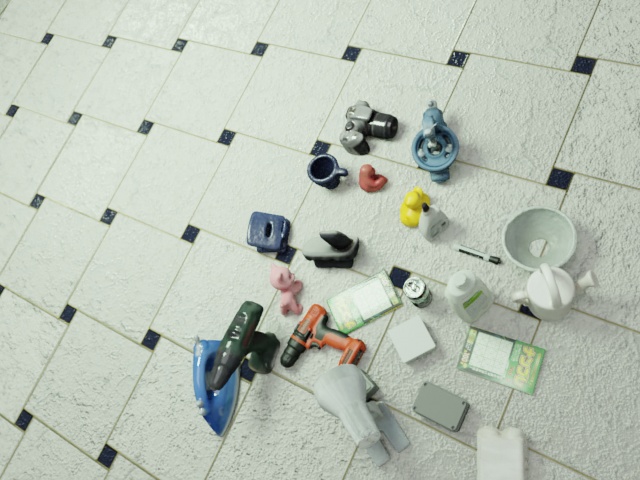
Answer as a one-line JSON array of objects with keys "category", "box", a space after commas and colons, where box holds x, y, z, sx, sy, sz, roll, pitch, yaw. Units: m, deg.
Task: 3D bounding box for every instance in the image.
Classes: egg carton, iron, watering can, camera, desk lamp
[{"category": "egg carton", "box": [0.391, 0.478, 1.229, 0.107, 0.069, 0.150, -3, 70, 19]}, {"category": "iron", "box": [-0.286, 0.372, 1.478, 0.118, 0.142, 0.258, -12, 67, 16]}, {"category": "watering can", "box": [0.511, 0.106, 1.254, 0.173, 0.194, 0.100, -35, 62, 5]}, {"category": "camera", "box": [0.139, -0.316, 1.604, 0.136, 0.101, 0.143, 16, 77, 25]}, {"category": "desk lamp", "box": [0.094, 0.394, 1.289, 0.118, 0.214, 0.202, -38, 62, 3]}]

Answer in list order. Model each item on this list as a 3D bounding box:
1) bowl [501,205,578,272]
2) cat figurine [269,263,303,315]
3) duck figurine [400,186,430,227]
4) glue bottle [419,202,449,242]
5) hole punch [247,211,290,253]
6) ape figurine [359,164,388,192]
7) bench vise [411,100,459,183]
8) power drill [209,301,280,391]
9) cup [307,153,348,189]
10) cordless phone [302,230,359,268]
[{"category": "bowl", "box": [0.518, 0.007, 1.357, 0.167, 0.075, 0.167, -7, 68, 18]}, {"category": "cat figurine", "box": [-0.096, 0.126, 1.514, 0.067, 0.118, 0.128, -10, 67, 17]}, {"category": "duck figurine", "box": [0.242, -0.091, 1.490, 0.077, 0.086, 0.105, 24, 80, 26]}, {"category": "glue bottle", "box": [0.273, -0.055, 1.415, 0.078, 0.173, 0.037, -42, 62, 2]}, {"category": "hole punch", "box": [-0.143, -0.024, 1.604, 0.100, 0.091, 0.109, 0, 70, 20]}, {"category": "ape figurine", "box": [0.135, -0.175, 1.557, 0.076, 0.092, 0.077, -30, 63, 7]}, {"category": "bench vise", "box": [0.278, -0.274, 1.469, 0.121, 0.220, 0.207, -24, 64, 11]}, {"category": "power drill", "box": [-0.183, 0.276, 1.438, 0.075, 0.209, 0.230, 11, 74, 24]}, {"category": "cup", "box": [0.033, -0.181, 1.596, 0.117, 0.095, 0.092, 9, 74, 23]}, {"category": "cordless phone", "box": [0.014, 0.005, 1.481, 0.147, 0.185, 0.094, -5, 69, 19]}]
